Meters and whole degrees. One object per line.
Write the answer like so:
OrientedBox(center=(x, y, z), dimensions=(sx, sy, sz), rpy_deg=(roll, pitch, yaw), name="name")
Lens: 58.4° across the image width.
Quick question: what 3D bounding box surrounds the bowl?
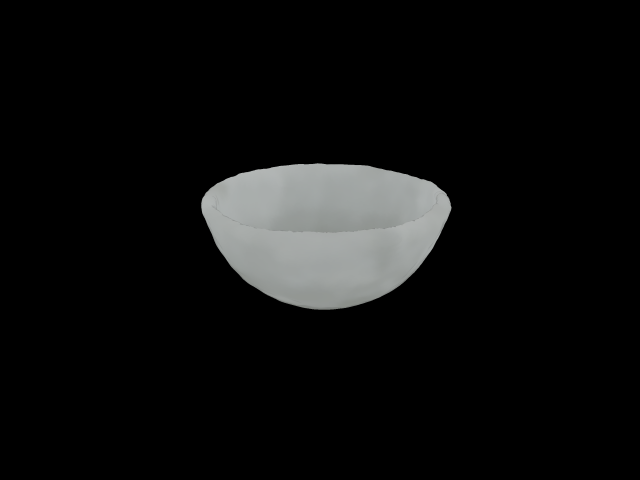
OrientedBox(center=(0.004, 0.001, 0.400), dimensions=(0.167, 0.075, 0.167), rpy_deg=(0, 22, 0), name="bowl")
